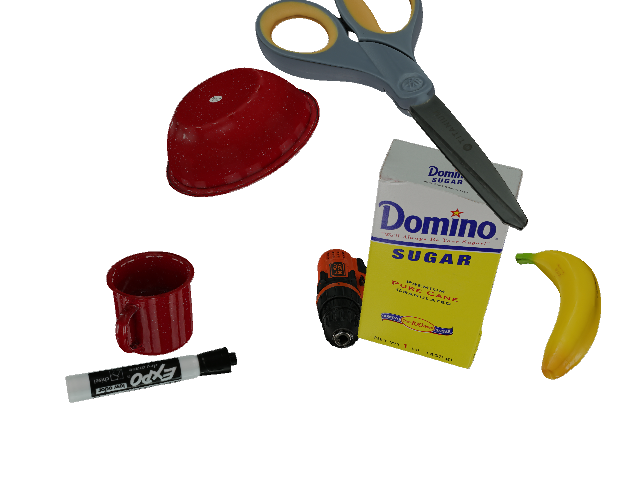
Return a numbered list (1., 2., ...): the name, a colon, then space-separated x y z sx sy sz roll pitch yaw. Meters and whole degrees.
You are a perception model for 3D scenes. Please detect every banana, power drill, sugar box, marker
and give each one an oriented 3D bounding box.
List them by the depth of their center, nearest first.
1. marker: -0.119 0.095 0.758 0.121 0.020 0.020 -9 2 -15
2. sugar box: 0.081 0.015 0.766 0.093 0.048 0.176 14 -40 10
3. banana: 0.232 0.061 1.007 0.070 0.037 0.197 -28 25 17
4. power drill: 0.088 0.062 1.223 0.187 0.057 0.184 -2 28 -1

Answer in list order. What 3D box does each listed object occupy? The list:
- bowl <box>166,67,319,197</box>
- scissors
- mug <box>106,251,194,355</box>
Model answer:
1. bowl: -0.085 -0.114 1.004 0.162 0.055 0.162 -19 36 14
2. scissors: 0.024 -0.071 0.512 0.096 0.202 0.016 -14 -40 1
3. mug: -0.184 0.076 1.142 0.093 0.081 0.117 9 32 16
